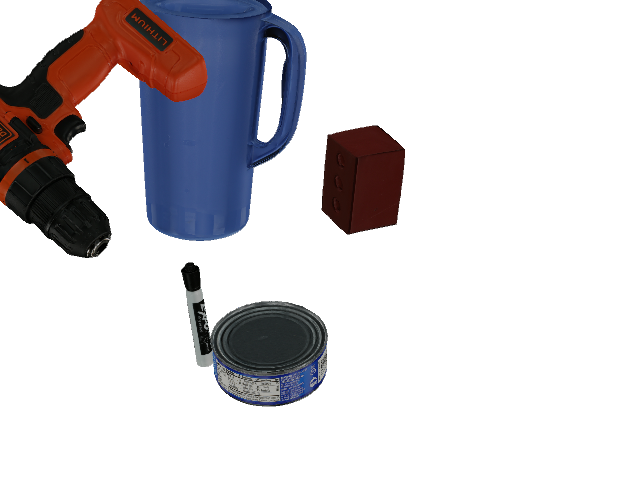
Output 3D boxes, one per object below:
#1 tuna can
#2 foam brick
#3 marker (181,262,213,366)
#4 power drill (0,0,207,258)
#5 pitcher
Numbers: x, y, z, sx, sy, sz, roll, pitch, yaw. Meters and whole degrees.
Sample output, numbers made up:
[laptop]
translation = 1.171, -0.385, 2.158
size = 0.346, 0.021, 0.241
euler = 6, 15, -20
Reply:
[tuna can]
translation = -0.037, 0.083, 0.786
size = 0.086, 0.034, 0.086
euler = -1, 33, 0
[foam brick]
translation = 0.037, -0.054, 0.942
size = 0.051, 0.078, 0.053
euler = -11, 33, -25
[marker]
translation = -0.129, 0.078, 1.121
size = 0.020, 0.121, 0.020
euler = -5, 27, 2
[power drill]
translation = -0.177, -0.095, 0.809
size = 0.187, 0.184, 0.057
euler = -42, -13, -26
[pitcher]
translation = -0.111, -0.125, 1.075
size = 0.144, 0.243, 0.149
euler = -10, 29, -27
